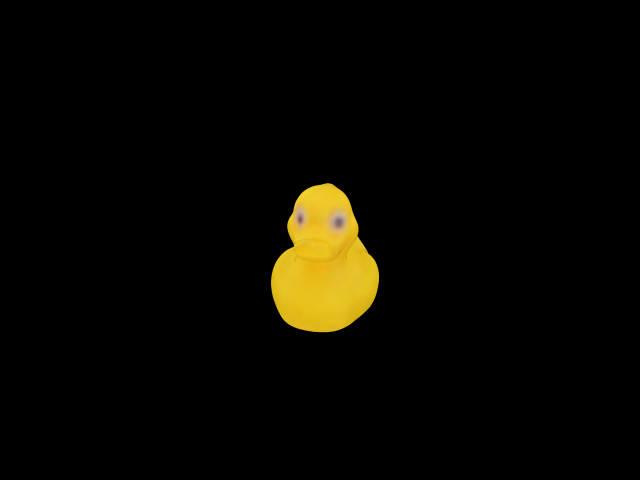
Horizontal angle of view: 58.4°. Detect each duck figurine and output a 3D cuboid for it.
[{"bbox_3d":[0.004,0.001,0.400,0.077,0.086,0.104,5,28,10],"label":"duck figurine"}]
